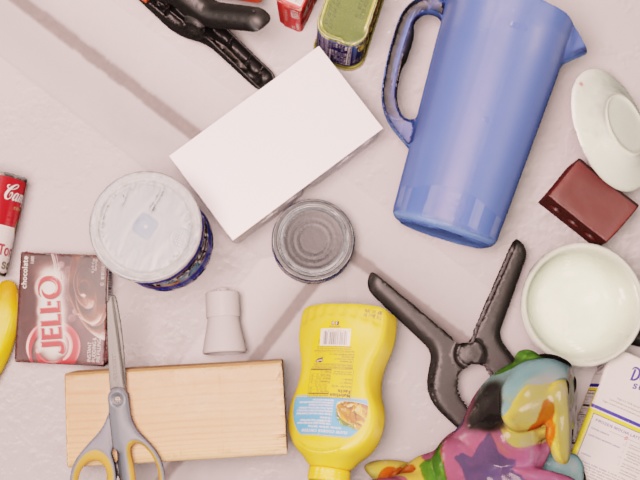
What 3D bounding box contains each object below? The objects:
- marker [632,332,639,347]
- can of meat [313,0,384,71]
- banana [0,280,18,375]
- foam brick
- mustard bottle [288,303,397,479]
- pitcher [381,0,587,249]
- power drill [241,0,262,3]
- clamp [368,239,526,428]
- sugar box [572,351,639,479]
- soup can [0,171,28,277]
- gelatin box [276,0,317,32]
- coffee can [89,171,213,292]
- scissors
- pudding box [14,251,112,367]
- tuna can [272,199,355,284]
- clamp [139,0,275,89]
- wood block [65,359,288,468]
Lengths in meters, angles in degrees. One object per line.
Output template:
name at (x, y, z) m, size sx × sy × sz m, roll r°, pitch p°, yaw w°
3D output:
marker at (0.371, 0.113, 1.091) m, size 0.121 × 0.020 × 0.020 m, roll 17°, pitch 84°, yaw 1°
can of meat at (0.031, -0.235, 1.091) m, size 0.057 × 0.084 × 0.102 m, roll 18°, pitch 83°, yaw 2°
banana at (-0.358, 0.132, 1.070) m, size 0.069 × 0.037 × 0.198 m, roll 42°, pitch 85°, yaw 2°
foam brick at (0.273, -0.037, 1.089) m, size 0.078 × 0.053 × 0.051 m, roll 39°, pitch 84°, yaw 4°
mustard bottle at (0.018, 0.160, 1.038) m, size 0.096 × 0.058 × 0.191 m, roll -1°, pitch 70°, yaw 26°
pitcher at (0.146, -0.123, 1.064) m, size 0.144 × 0.149 × 0.243 m, roll 20°, pitch 86°, yaw -40°
power drill at (-0.072, -0.341, 1.093) m, size 0.185 × 0.057 × 0.187 m, roll 13°, pitch 82°, yaw 24°
clamp at (0.138, 0.111, 1.078) m, size 0.164 × 0.036 × 0.210 m, roll -6°, pitch 86°, yaw -2°
sugar box at (0.299, 0.206, 1.068) m, size 0.093 × 0.048 × 0.176 m, roll 24°, pitch 81°, yaw 3°
soup can at (-0.338, -0.019, 1.071) m, size 0.068 × 0.068 × 0.102 m, roll 11°, pitch 84°, yaw 0°
gelatin box at (-0.014, -0.268, 1.099) m, size 0.030 × 0.073 × 0.089 m, roll 23°, pitch 84°, yaw 2°
coffee can at (-0.160, -0.005, 1.035) m, size 0.103 × 0.140 × 0.103 m, roll 0°, pitch 84°, yaw -1°
scissors at (-0.203, 0.161, 0.989) m, size 0.096 × 0.016 × 0.202 m, roll -20°, pitch 85°, yaw -2°
pudding box at (-0.257, 0.070, 1.077) m, size 0.090 × 0.039 × 0.113 m, roll 2°, pitch 84°, yaw -1°
tuna can at (-0.007, 0.001, 1.090) m, size 0.086 × 0.034 × 0.086 m, roll 0°, pitch 84°, yaw -1°
clamp at (-0.114, -0.217, 1.093) m, size 0.172 × 0.120 × 0.039 m, roll 30°, pitch 62°, yaw 23°
wood block at (-0.136, 0.167, 1.043) m, size 0.206 × 0.090 × 0.091 m, roll -3°, pitch 85°, yaw -1°
